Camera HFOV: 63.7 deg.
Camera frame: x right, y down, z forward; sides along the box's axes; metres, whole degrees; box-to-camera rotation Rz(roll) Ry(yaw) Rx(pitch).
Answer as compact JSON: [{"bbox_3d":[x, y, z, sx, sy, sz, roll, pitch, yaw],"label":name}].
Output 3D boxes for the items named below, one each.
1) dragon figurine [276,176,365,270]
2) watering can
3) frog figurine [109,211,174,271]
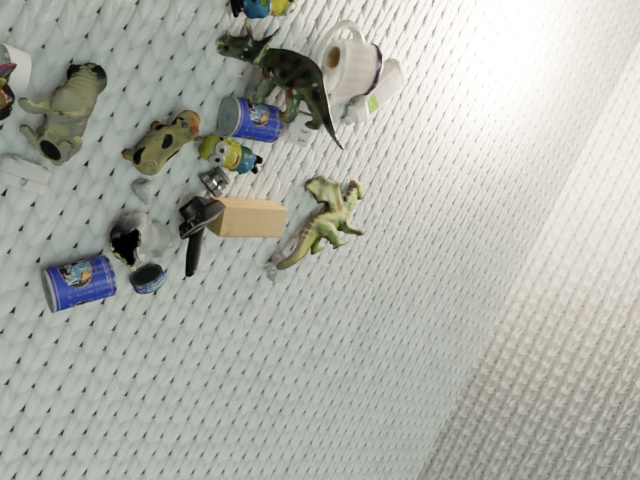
[{"bbox_3d":[0.005,-0.083,1.639,0.415,0.241,0.122,-24,13,-35],"label":"dragon figurine"},{"bbox_3d":[0.065,-0.464,1.513,0.225,0.341,0.106,-7,35,-35],"label":"watering can"},{"bbox_3d":[-0.442,-0.008,1.290,0.122,0.135,0.162,2,18,17],"label":"frog figurine"}]
